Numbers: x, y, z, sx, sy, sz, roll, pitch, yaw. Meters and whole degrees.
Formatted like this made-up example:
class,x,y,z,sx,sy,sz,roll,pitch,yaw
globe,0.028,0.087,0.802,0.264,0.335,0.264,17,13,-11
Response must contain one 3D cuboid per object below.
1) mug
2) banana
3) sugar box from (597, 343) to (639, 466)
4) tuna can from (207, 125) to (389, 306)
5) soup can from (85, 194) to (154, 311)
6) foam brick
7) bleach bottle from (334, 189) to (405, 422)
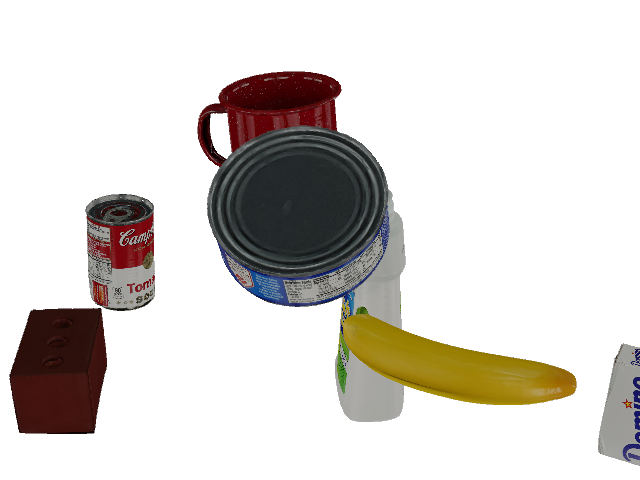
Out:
class,x,y,z,sx,sy,sz,roll,pitch,yaw
mug,-0.040,-0.077,0.823,0.117,0.081,0.093,3,28,15
banana,0.085,0.085,0.782,0.198,0.037,0.069,18,37,36
sugar box,0.322,0.154,0.871,0.176,0.093,0.048,12,24,21
tuna can,-0.009,-0.012,0.514,0.086,0.086,0.034,0,-32,7
soup can,-0.204,0.013,1.093,0.068,0.102,0.068,3,26,-1
foam brick,-0.180,0.090,0.741,0.053,0.051,0.078,-1,31,-4
bleach bottle,0.049,0.054,1.018,0.068,0.251,0.102,-3,37,-3
